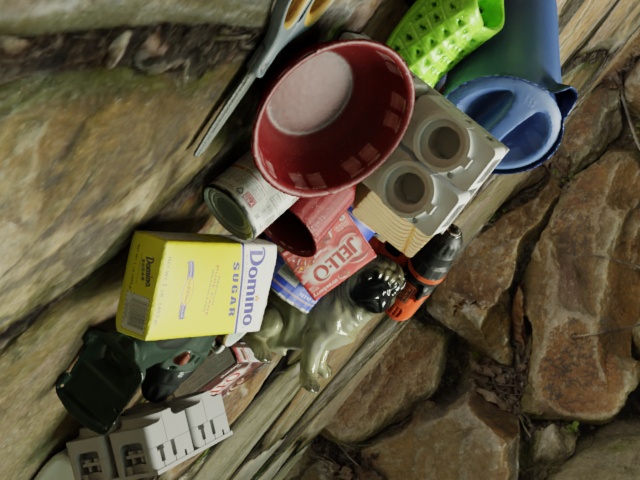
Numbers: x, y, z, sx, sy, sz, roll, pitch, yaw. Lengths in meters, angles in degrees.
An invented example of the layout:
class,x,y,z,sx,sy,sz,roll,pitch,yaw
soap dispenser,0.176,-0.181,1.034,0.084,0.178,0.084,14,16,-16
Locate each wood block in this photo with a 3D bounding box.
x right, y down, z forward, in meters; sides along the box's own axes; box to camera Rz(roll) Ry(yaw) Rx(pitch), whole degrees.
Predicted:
class,x,y,z,sx,sy,sz,roll,pitch,yaw
wood block,0.105,-0.080,1.257,0.091,0.090,0.206,-47,-166,23

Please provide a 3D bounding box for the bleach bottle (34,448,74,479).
class,x,y,z,sx,sy,sz,roll,pitch,yaw
bleach bottle,-0.254,0.268,1.311,0.103,0.068,0.250,-53,170,18

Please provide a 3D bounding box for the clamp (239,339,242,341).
class,x,y,z,sx,sy,sz,roll,pitch,yaw
clamp,-0.087,0.112,1.486,0.164,0.036,0.210,-41,169,-37

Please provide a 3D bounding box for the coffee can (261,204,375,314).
class,x,y,z,sx,sy,sz,roll,pitch,yaw
coffee can,-0.008,0.002,1.266,0.140,0.103,0.102,-50,168,5

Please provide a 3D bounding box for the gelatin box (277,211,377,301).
class,x,y,z,sx,sy,sz,roll,pitch,yaw
gelatin box,0.008,0.013,1.200,0.089,0.073,0.030,-35,-158,0

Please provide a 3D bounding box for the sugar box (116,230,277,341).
class,x,y,z,sx,sy,sz,roll,pitch,yaw
sugar box,-0.111,0.042,0.999,0.175,0.048,0.093,2,103,-56

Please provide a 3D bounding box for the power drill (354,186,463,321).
class,x,y,z,sx,sy,sz,roll,pitch,yaw
power drill,0.081,-0.002,1.371,0.057,0.188,0.185,-37,165,-42

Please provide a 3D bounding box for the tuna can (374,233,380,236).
class,x,y,z,sx,sy,sz,roll,pitch,yaw
tuna can,0.072,-0.047,1.446,0.086,0.086,0.033,-52,166,15

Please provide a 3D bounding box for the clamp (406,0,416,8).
class,x,y,z,sx,sy,sz,roll,pitch,yaw
clamp,0.145,-0.269,1.143,0.171,0.039,0.120,-47,171,-8

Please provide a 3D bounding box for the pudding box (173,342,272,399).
class,x,y,z,sx,sy,sz,roll,pitch,yaw
pudding box,-0.133,0.180,1.430,0.114,0.039,0.089,-40,159,19

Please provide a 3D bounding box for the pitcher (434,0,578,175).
class,x,y,z,sx,sy,sz,roll,pitch,yaw
pitcher,0.197,-0.195,1.193,0.145,0.149,0.242,110,-4,-46

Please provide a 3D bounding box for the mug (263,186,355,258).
class,x,y,z,sx,sy,sz,roll,pitch,yaw
mug,-0.021,-0.050,1.133,0.081,0.093,0.117,-49,133,-25

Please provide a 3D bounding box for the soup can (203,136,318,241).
class,x,y,z,sx,sy,sz,roll,pitch,yaw
soup can,-0.052,-0.056,1.015,0.102,0.068,0.068,-44,167,-24

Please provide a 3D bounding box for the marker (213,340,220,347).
class,x,y,z,sx,sy,sz,roll,pitch,yaw
marker,-0.156,0.141,1.367,0.020,0.020,0.120,-55,167,26

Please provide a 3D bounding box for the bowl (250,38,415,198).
class,x,y,z,sx,sy,sz,roll,pitch,yaw
bowl,0.003,-0.118,0.953,0.162,0.055,0.162,-17,134,-19

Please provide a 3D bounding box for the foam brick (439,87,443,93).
class,x,y,z,sx,sy,sz,roll,pitch,yaw
foam brick,0.153,-0.188,1.321,0.053,0.078,0.051,-47,166,-12

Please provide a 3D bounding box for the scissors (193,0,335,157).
class,x,y,z,sx,sy,sz,roll,pitch,yaw
scissors,-0.037,-0.155,0.886,0.096,0.016,0.202,-32,159,-55
